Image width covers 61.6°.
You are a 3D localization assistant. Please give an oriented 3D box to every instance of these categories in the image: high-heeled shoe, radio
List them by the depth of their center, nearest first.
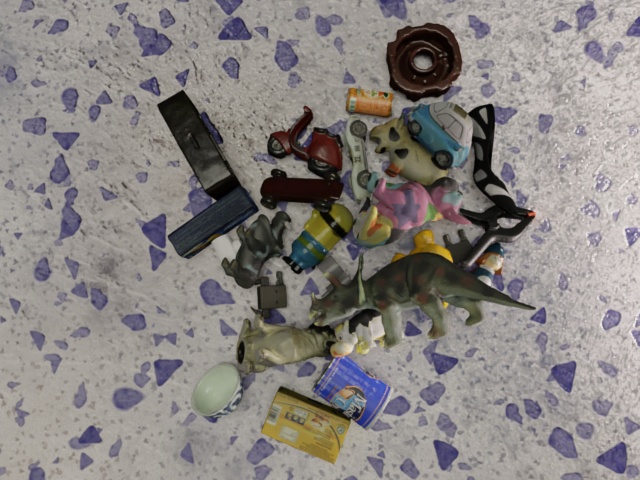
[{"bbox_3d":[0.385,-0.177,1.164,0.145,0.086,0.249,-43,65,16],"label":"high-heeled shoe"},{"bbox_3d":[-0.262,-0.202,1.189,0.073,0.131,0.229,-29,83,-1],"label":"radio"}]

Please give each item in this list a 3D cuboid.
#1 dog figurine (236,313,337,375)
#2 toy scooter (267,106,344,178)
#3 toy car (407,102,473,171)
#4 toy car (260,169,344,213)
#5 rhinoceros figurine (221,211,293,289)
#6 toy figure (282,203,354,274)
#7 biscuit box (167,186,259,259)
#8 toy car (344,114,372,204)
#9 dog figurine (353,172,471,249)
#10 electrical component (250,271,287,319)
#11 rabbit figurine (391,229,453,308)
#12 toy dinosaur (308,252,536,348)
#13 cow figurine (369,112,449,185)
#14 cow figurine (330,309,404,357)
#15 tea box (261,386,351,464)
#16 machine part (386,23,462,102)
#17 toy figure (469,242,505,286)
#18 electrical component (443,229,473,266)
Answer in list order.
[{"bbox_3d":[-0.071,0.234,1.162,0.190,0.172,0.121,11,69,-28],"label":"dog figurine"},{"bbox_3d":[-0.019,-0.225,1.210,0.184,0.075,0.135,24,84,10],"label":"toy scooter"},{"bbox_3d":[0.263,-0.233,1.123,0.161,0.109,0.103,45,126,-6],"label":"toy car"},{"bbox_3d":[-0.041,-0.107,1.180,0.202,0.053,0.089,5,64,26],"label":"toy car"},{"bbox_3d":[-0.130,0.015,1.166,0.112,0.073,0.190,37,73,-23],"label":"rhinoceros figurine"},{"bbox_3d":[0.000,-0.001,1.175,0.180,0.082,0.089,-49,48,-6],"label":"toy figure"},{"bbox_3d":[-0.237,-0.038,1.205,0.203,0.059,0.063,-35,82,-1],"label":"biscuit box"},{"bbox_3d":[0.085,-0.180,1.197,0.056,0.073,0.201,-8,84,1],"label":"toy car"},{"bbox_3d":[0.195,-0.052,1.118,0.219,0.108,0.191,16,100,-8],"label":"dog figurine"},{"bbox_3d":[-0.116,0.124,1.192,0.078,0.045,0.102,-7,86,-27],"label":"electrical component"},{"bbox_3d":[0.230,0.062,1.116,0.122,0.173,0.162,-32,79,-6],"label":"rabbit figurine"},{"bbox_3d":[0.177,0.091,1.013,0.405,0.131,0.192,-20,87,28],"label":"toy dinosaur"},{"bbox_3d":[0.197,-0.194,1.189,0.195,0.085,0.127,30,84,2],"label":"cow figurine"},{"bbox_3d":[0.088,0.188,1.131,0.167,0.068,0.098,-8,71,-33],"label":"cow figurine"},{"bbox_3d":[-0.029,0.391,1.144,0.170,0.068,0.098,23,86,4],"label":"tea box"},{"bbox_3d":[0.235,-0.404,1.224,0.179,0.056,0.179,0,83,2],"label":"machine part"},{"bbox_3d":[0.360,0.073,1.168,0.064,0.058,0.154,35,84,-33],"label":"toy figure"},{"bbox_3d":[0.310,0.027,1.190,0.063,0.021,0.094,-18,83,0],"label":"electrical component"}]
